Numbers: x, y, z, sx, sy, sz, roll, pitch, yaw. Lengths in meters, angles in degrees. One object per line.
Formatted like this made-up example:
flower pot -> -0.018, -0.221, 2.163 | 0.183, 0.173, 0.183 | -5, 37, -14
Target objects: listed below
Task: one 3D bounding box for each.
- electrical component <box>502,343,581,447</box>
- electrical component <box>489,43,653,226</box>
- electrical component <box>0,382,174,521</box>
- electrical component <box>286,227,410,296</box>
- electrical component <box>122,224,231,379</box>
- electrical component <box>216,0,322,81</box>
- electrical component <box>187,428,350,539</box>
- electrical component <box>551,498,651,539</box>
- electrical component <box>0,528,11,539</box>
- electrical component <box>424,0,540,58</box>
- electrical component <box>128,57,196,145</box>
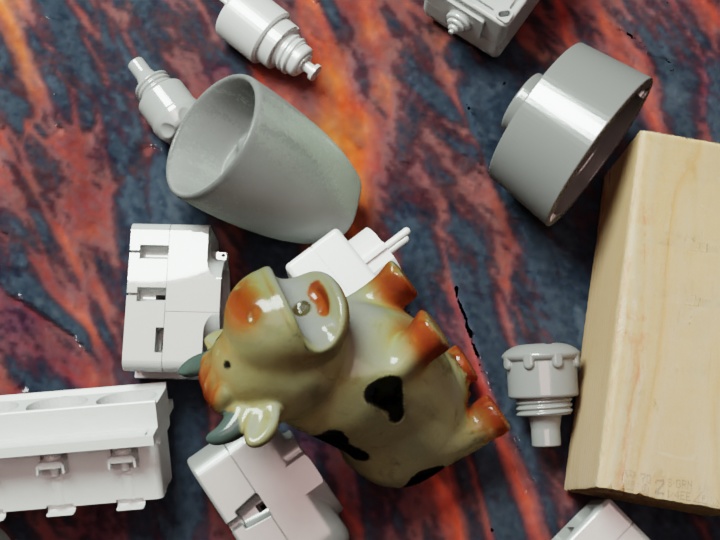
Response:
electrical component -> 0.112, 0.076, 0.654 | 0.048, 0.048, 0.062 | -3, 84, -1
electrical component -> 0.123, -0.088, 0.662 | 0.060, 0.108, 0.108 | 37, 79, 14
electrical component -> -0.174, 0.106, 0.631 | 0.121, 0.078, 0.063 | -5, 98, -1
electrical component -> 0.000, 0.000, 0.659 | 0.077, 0.065, 0.047 | -37, 80, -8
electrical component -> -0.111, 0.020, 0.662 | 0.056, 0.050, 0.089 | 1, 77, 0
electrical component -> -0.059, -0.152, 0.708 | 0.078, 0.040, 0.040 | 39, 80, 8
electrical component -> -0.050, 0.134, 0.634 | 0.059, 0.053, 0.095 | -35, 79, -8
electrical component -> 0.145, 0.184, 0.626 | 0.066, 0.047, 0.076 | -43, 81, -9
electrical component -> -0.233, 0.172, 0.628 | 0.055, 0.047, 0.055 | 0, 77, 0
electrical component -> 0.085, -0.187, 0.705 | 0.062, 0.061, 0.096 | 34, 79, 7
electrical component -> -0.130, -0.113, 0.701 | 0.035, 0.035, 0.061 | -36, 77, -8
